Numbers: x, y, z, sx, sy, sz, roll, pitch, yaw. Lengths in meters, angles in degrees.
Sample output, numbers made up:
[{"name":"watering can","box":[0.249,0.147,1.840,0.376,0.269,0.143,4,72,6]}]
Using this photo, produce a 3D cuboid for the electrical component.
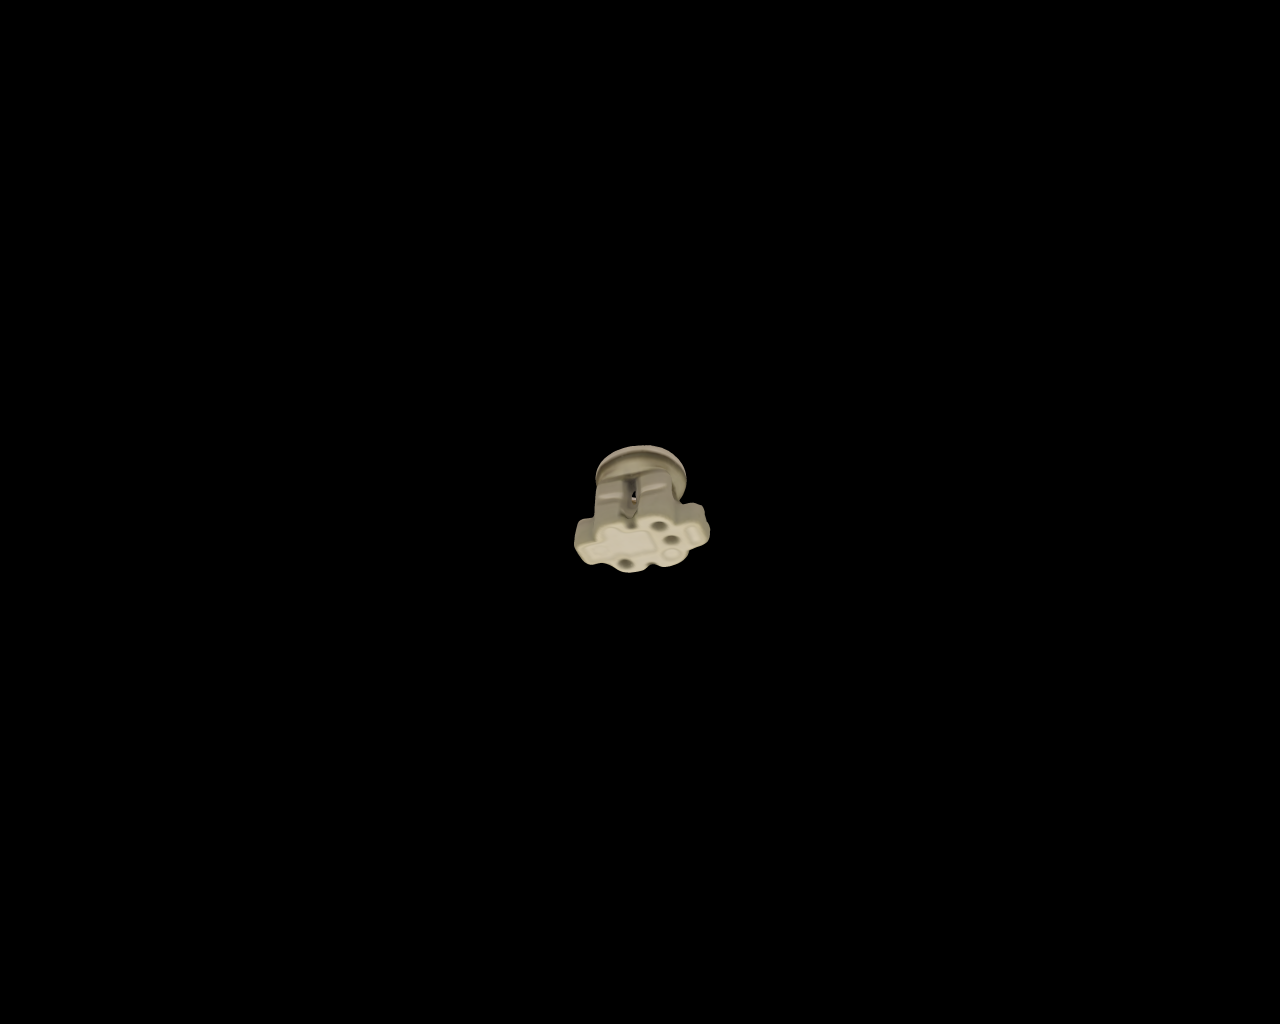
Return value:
[{"name":"electrical component","box":[0.001,-0.003,0.650,0.078,0.057,0.058,-11,-39,13]}]
